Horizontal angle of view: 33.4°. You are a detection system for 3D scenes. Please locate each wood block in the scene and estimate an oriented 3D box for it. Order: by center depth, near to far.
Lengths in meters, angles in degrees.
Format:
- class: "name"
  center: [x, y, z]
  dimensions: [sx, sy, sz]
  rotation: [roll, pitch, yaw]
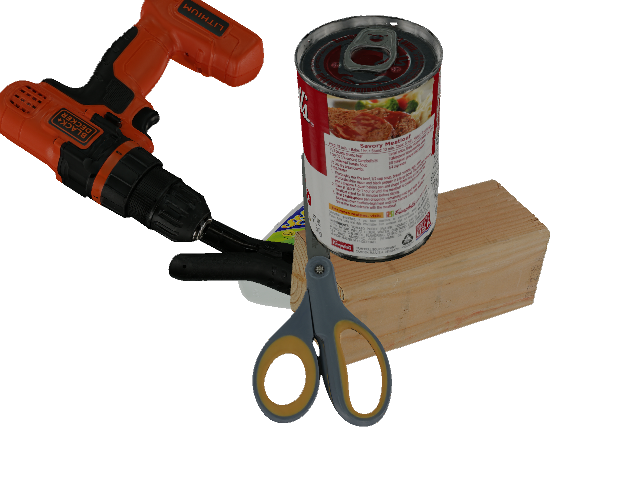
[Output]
- class: "wood block"
  center: [0.086, 0.025, 0.940]
  dimensions: [0.205, 0.090, 0.091]
  rotation: [-15, 42, -23]

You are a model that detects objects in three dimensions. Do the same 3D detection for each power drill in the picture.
- class: "power drill"
  center: [-0.123, -0.101, 0.810]
  dimensions: [0.184, 0.187, 0.057]
  rotation: [33, -33, 8]

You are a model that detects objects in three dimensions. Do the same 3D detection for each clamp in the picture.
- class: "clamp"
  center: [-0.061, 0.024, 1.076]
  dimensions: [0.210, 0.036, 0.164]
  rotation: [18, 19, -7]

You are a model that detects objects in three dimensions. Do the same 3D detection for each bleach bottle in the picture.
- class: "bleach bottle"
  center: [-0.008, -0.011, 1.331]
  dimensions: [0.103, 0.068, 0.250]
  rotation: [8, 34, 19]

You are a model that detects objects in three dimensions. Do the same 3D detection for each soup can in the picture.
- class: "soup can"
  center: [0.025, -0.048, 0.519]
  dimensions: [0.068, 0.102, 0.068]
  rotation: [-2, 42, 2]

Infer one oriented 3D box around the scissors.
- class: "scissors"
  center: [-0.016, 0.034, 0.699]
  dimensions: [0.096, 0.202, 0.016]
  rotation: [-20, -26, -5]
